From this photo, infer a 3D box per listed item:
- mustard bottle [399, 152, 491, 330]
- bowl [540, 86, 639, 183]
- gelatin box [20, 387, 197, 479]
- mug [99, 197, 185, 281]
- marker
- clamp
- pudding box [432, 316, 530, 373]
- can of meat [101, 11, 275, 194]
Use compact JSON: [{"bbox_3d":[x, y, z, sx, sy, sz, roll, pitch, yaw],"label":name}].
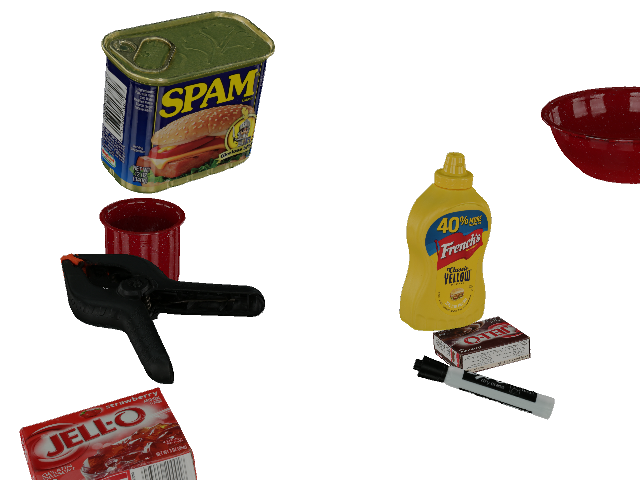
[{"bbox_3d":[0.138,-0.001,1.152,0.096,0.192,0.058,-7,21,-24],"label":"mustard bottle"},{"bbox_3d":[0.283,-0.093,0.976,0.162,0.055,0.162,-4,24,2],"label":"bowl"},{"bbox_3d":[-0.125,0.126,0.626,0.089,0.030,0.073,-14,27,-18],"label":"gelatin box"},{"bbox_3d":[-0.205,0.004,1.189,0.093,0.081,0.117,-19,34,-38],"label":"mug"},{"bbox_3d":[0.138,0.124,0.906,0.121,0.020,0.020,18,2,6],"label":"marker"},{"bbox_3d":[-0.131,0.046,0.841,0.172,0.039,0.120,30,37,34],"label":"clamp"},{"bbox_3d":[0.231,0.150,1.531,0.113,0.039,0.090,-14,19,-16],"label":"pudding box"},{"bbox_3d":[-0.083,-0.084,0.651,0.101,0.084,0.057,-21,49,-35],"label":"can of meat"}]
